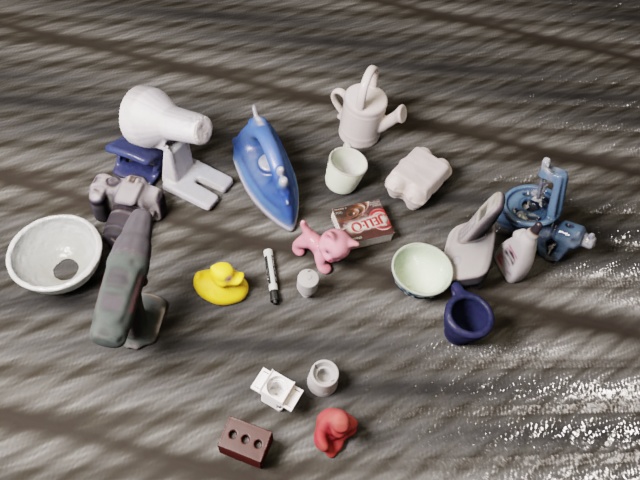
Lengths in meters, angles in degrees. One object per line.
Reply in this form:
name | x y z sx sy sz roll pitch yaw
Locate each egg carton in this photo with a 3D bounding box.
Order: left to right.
egg carton | 0.218 -0.140 1.271 0.107 0.069 0.150 35 60 16

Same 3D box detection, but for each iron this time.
iron | -0.101 -0.156 1.203 0.119 0.141 0.258 -18 61 -17

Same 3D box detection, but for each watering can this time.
watering can | 0.109 -0.306 1.292 0.173 0.194 0.101 6 57 -2

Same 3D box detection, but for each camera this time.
camera | -0.394 -0.058 1.132 0.143 0.101 0.137 11 57 1

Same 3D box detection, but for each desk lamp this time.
desk lamp | -0.287 -0.194 1.164 0.203 0.213 0.118 25 58 10

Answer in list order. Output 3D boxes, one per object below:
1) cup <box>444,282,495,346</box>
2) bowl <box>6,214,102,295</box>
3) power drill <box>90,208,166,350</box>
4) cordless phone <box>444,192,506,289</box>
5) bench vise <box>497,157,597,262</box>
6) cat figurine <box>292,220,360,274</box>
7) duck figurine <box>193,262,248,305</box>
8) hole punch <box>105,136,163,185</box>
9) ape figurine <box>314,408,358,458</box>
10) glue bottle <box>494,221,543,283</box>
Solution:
cup | 0.264 0.147 1.077 0.092 0.095 0.117 -10 59 -12
bowl | -0.488 0.039 1.075 0.167 0.075 0.167 3 57 -4
power drill | -0.321 0.089 0.981 0.075 0.208 0.229 8 57 -1
cordless phone | 0.308 0.000 1.123 0.094 0.185 0.147 14 57 3
bench vise | 0.474 -0.070 1.165 0.207 0.220 0.121 19 57 6
cat figurine | 0.010 0.004 1.127 0.127 0.118 0.067 33 60 15
duck figurine | -0.188 0.072 1.080 0.104 0.086 0.077 10 57 1
hole punch | -0.387 -0.186 1.221 0.108 0.091 0.101 19 57 6
ape figurine | 0.027 0.310 0.948 0.078 0.092 0.076 -9 59 -12
glue bottle | 0.399 0.014 1.130 0.037 0.173 0.078 -17 61 -16
